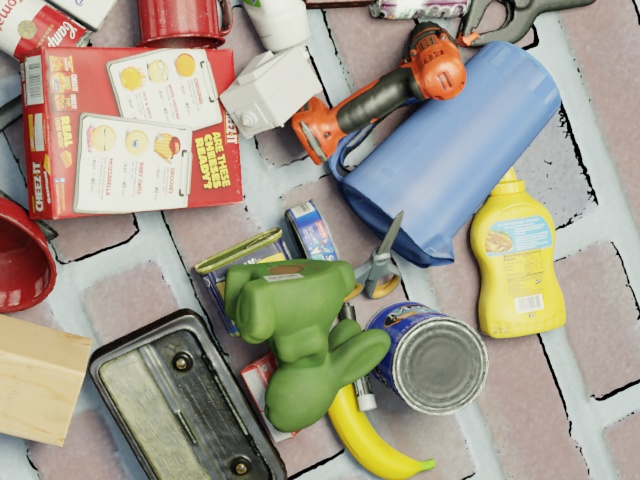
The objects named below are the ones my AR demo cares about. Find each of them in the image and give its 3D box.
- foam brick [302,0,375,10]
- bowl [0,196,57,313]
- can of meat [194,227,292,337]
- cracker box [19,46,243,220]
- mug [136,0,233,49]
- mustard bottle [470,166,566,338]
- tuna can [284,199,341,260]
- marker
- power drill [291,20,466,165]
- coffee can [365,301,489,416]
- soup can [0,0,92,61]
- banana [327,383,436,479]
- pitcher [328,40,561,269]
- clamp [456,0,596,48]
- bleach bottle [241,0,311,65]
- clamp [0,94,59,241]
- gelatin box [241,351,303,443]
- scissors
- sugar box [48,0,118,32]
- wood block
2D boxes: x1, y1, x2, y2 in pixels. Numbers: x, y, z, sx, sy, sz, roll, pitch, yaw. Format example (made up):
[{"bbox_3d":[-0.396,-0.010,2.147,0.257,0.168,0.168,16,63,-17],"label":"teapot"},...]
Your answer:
[{"bbox_3d":[0.017,-0.278,1.150,0.078,0.053,0.051,-5,94,-9],"label":"foam brick"},{"bbox_3d":[-0.340,0.003,1.076,0.162,0.162,0.055,16,46,-11],"label":"bowl"},{"bbox_3d":[-0.072,0.046,1.151,0.102,0.057,0.084,-26,100,-7],"label":"can of meat"},{"bbox_3d":[-0.188,-0.109,1.074,0.213,0.072,0.164,-7,96,-38],"label":"cracker box"},{"bbox_3d":[-0.138,-0.242,1.112,0.117,0.093,0.081,-5,90,-41],"label":"mug"},{"bbox_3d":[0.218,0.009,1.201,0.096,0.058,0.191,-9,95,-10],"label":"mustard bottle"},{"bbox_3d":[-0.008,0.001,1.145,0.033,0.086,0.086,-22,97,-7],"label":"tuna can"},{"bbox_3d":[0.040,0.128,1.177,0.020,0.020,0.121,-10,75,-10],"label":"marker"},{"bbox_3d":[0.061,-0.162,1.125,0.188,0.184,0.057,-29,110,12],"label":"power drill"},{"bbox_3d":[0.110,0.124,1.146,0.102,0.140,0.103,-1,94,-11],"label":"coffee can"},{"bbox_3d":[-0.294,-0.213,1.089,0.102,0.068,0.068,33,87,-10],"label":"soup can"},{"bbox_3d":[0.048,0.203,1.195,0.069,0.037,0.197,-44,103,-32],"label":"banana"},{"bbox_3d":[0.136,-0.103,1.152,0.242,0.145,0.149,-47,112,-8],"label":"pitcher"},{"bbox_3d":[0.230,-0.267,1.197,0.120,0.039,0.171,42,90,-5],"label":"clamp"},{"bbox_3d":[-0.071,-0.297,1.119,0.068,0.103,0.251,-26,106,-13],"label":"bleach bottle"},{"bbox_3d":[-0.367,-0.091,1.099,0.209,0.036,0.164,7,92,-11],"label":"clamp"},{"bbox_3d":[-0.039,0.162,1.152,0.030,0.073,0.089,-24,93,34],"label":"gelatin box"},{"bbox_3d":[0.045,0.025,1.111,0.096,0.202,0.016,-19,67,-2],"label":"scissors"},{"bbox_3d":[-0.224,-0.315,1.108,0.093,0.048,0.176,33,91,-11],"label":"sugar box"},{"bbox_3d":[-0.346,0.129,1.081,0.206,0.091,0.090,17,105,-11],"label":"wood block"}]
